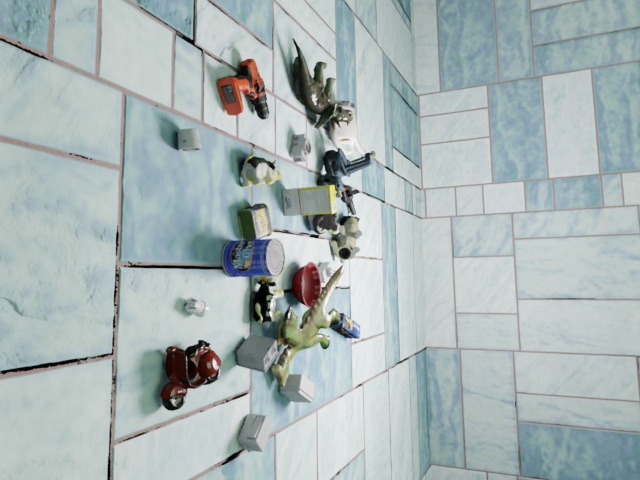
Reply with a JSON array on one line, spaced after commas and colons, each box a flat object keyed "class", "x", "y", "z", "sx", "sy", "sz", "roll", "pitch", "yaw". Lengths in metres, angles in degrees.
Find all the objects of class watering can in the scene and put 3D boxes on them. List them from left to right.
[{"class": "watering can", "x": 0.114, "y": -0.466, "z": 2.166, "sx": 0.348, "sy": 0.104, "sz": 0.224, "roll": -6, "pitch": 92, "yaw": -66}]

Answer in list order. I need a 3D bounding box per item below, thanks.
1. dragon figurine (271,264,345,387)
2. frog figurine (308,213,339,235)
[{"class": "dragon figurine", "x": -0.046, "y": 0.254, "z": 1.604, "sx": 0.241, "sy": 0.123, "sz": 0.411, "roll": 22, "pitch": 87, "yaw": -64}, {"class": "frog figurine", "x": 0.006, "y": -0.096, "z": 1.912, "sx": 0.135, "sy": 0.123, "sz": 0.162, "roll": 58, "pitch": 0, "yaw": -32}]
